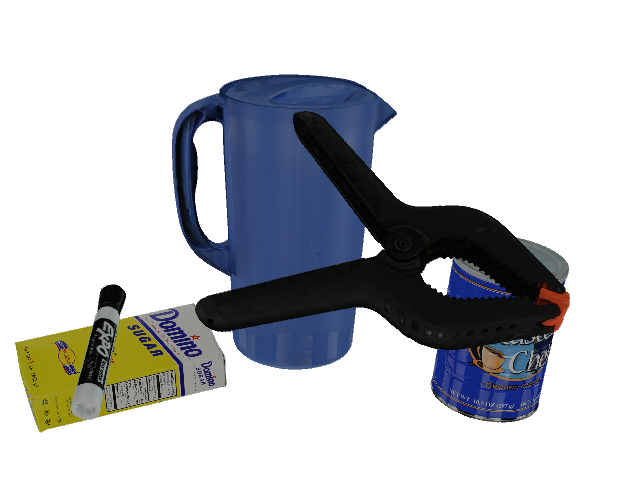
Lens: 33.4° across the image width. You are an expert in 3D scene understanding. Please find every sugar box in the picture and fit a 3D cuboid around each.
[{"bbox_3d":[-0.184,0.114,0.987,0.176,0.048,0.093,-14,35,-18],"label":"sugar box"}]

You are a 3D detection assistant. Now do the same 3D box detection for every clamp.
[{"bbox_3d":[0.040,0.018,0.637,0.210,0.164,0.036,24,-28,15],"label":"clamp"}]

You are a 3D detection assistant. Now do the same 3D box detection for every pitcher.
[{"bbox_3d":[-0.032,-0.017,0.919,0.149,0.243,0.144,14,23,29],"label":"pitcher"}]

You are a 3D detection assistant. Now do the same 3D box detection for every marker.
[{"bbox_3d":[-0.149,0.071,0.725,0.020,0.020,0.121,0,37,0],"label":"marker"}]

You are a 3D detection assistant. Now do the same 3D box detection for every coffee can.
[{"bbox_3d":[0.161,0.078,0.971,0.103,0.140,0.103,6,23,-3],"label":"coffee can"}]
